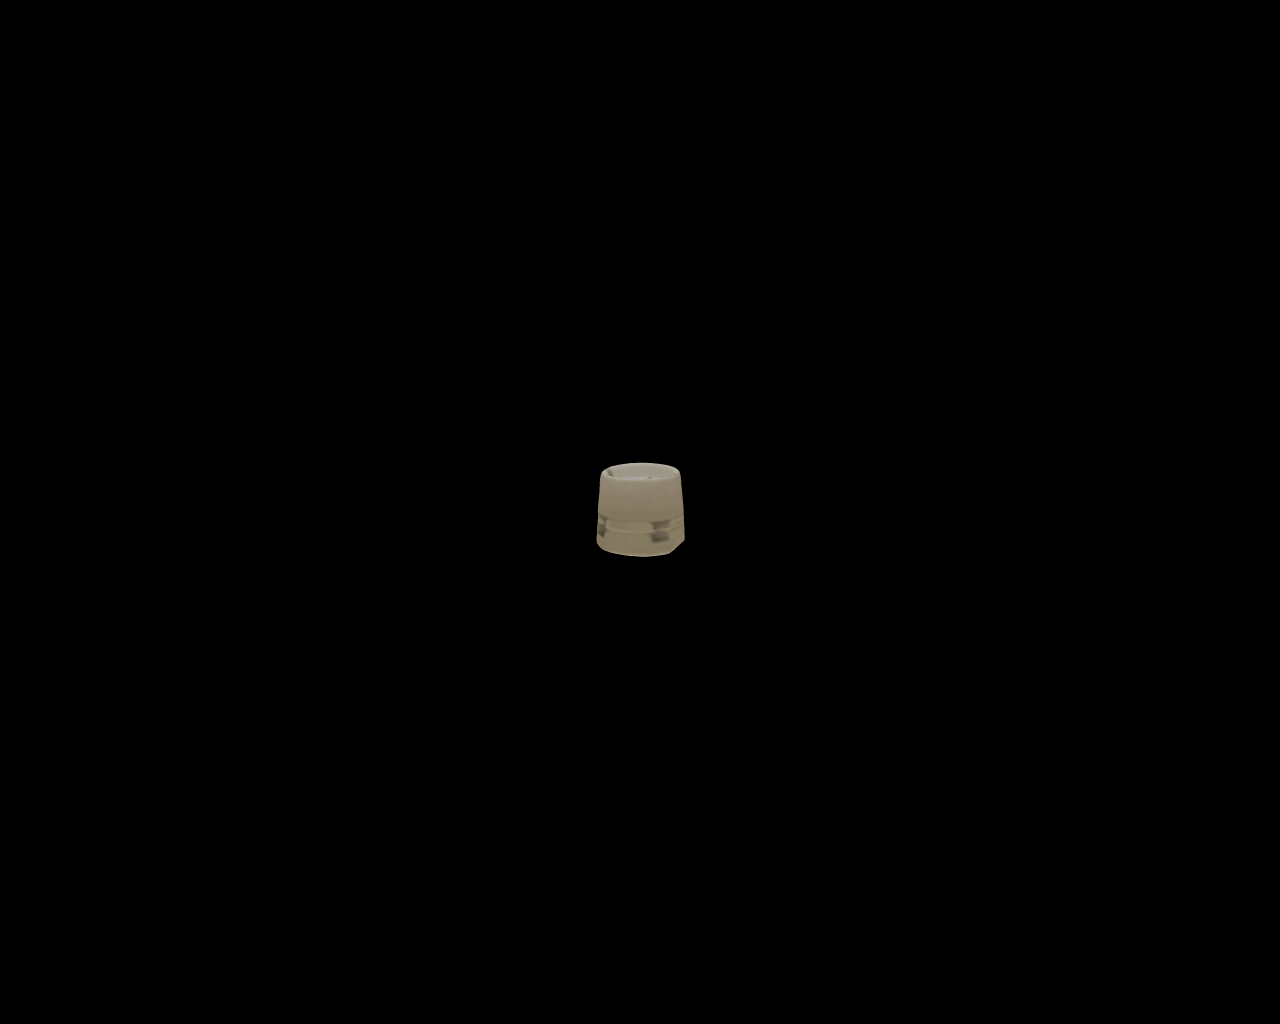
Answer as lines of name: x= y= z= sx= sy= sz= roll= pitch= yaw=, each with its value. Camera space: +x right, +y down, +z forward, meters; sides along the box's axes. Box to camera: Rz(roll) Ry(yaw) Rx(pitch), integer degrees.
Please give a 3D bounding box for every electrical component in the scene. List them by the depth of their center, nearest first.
electrical component: x=0.001 y=-0.003 z=0.650 sx=0.055 sy=0.047 sz=0.055 roll=0 pitch=15 yaw=0
